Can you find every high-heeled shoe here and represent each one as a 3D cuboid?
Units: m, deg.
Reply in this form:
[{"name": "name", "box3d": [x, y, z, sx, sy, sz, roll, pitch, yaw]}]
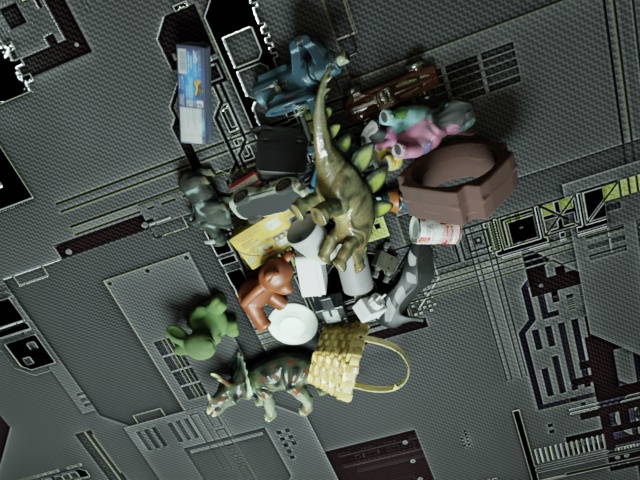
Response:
[{"name": "high-heeled shoe", "box3d": [0.195, 0.097, 1.313, 0.145, 0.086, 0.248, 6, 96, 39]}]

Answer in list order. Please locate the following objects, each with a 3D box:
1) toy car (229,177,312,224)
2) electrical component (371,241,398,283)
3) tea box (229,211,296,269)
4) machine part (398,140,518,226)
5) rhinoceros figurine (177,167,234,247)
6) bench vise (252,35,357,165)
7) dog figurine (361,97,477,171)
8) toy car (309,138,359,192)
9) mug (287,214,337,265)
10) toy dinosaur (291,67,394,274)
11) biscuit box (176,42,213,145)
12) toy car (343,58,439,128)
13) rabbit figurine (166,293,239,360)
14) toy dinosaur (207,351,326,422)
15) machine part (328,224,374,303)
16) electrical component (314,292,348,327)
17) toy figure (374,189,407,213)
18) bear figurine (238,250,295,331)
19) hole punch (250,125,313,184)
[{"name": "toy car", "box3d": [-0.107, -0.087, 1.158, 0.202, 0.056, 0.073, -11, 133, 30]}, {"name": "electrical component", "box3d": [0.157, 0.052, 1.283, 0.063, 0.021, 0.094, 24, 82, -29]}, {"name": "tea box", "box3d": [-0.113, -0.018, 1.248, 0.170, 0.068, 0.098, -28, 112, 15]}, {"name": "machine part", "box3d": [0.280, -0.119, 1.095, 0.201, 0.201, 0.087, 15, 138, 45]}, {"name": "rhinoceros figurine", "box3d": [-0.257, -0.072, 1.225, 0.112, 0.073, 0.190, -20, 113, 10]}, {"name": "bench vise", "box3d": [-0.020, -0.275, 1.081, 0.224, 0.129, 0.240, -16, 97, 18]}, {"name": "dog figurine", "box3d": [0.214, -0.225, 1.110, 0.219, 0.191, 0.108, -19, 84, -23]}, {"name": "toy car", "box3d": [0.036, -0.132, 1.170, 0.109, 0.103, 0.161, 14, 118, -6]}, {"name": "mug", "box3d": [-0.002, -0.004, 1.183, 0.109, 0.081, 0.107, -41, 129, 1]}, {"name": "toy dinosaur", "box3d": [0.042, -0.097, 1.062, 0.198, 0.105, 0.470, -44, 139, -22]}, {"name": "biscuit box", "box3d": [-0.260, -0.305, 1.117, 0.059, 0.063, 0.202, 5, 116, 0]}, {"name": "toy car", "box3d": [0.146, -0.302, 1.112, 0.202, 0.053, 0.089, -19, 111, 12]}, {"name": "rabbit figurine", "box3d": [-0.294, 0.224, 1.316, 0.159, 0.170, 0.121, -12, 115, 7]}, {"name": "toy dinosaur", "box3d": [-0.095, 0.360, 1.412, 0.405, 0.131, 0.192, -17, 115, 3]}, {"name": "machine part", "box3d": [0.075, 0.043, 1.267, 0.079, 0.079, 0.242, -12, 114, 7]}, {"name": "electrical component", "box3d": [0.022, 0.161, 1.321, 0.075, 0.048, 0.119, -15, 136, 10]}, {"name": "toy figure", "box3d": [0.189, -0.086, 1.212, 0.155, 0.058, 0.064, 2, 114, 4]}, {"name": "bear figurine", "box3d": [-0.108, 0.114, 1.262, 0.132, 0.120, 0.196, 48, 136, -8]}, {"name": "hole punch", "box3d": [-0.081, -0.181, 1.165, 0.142, 0.092, 0.115, 4, 75, 1]}]
